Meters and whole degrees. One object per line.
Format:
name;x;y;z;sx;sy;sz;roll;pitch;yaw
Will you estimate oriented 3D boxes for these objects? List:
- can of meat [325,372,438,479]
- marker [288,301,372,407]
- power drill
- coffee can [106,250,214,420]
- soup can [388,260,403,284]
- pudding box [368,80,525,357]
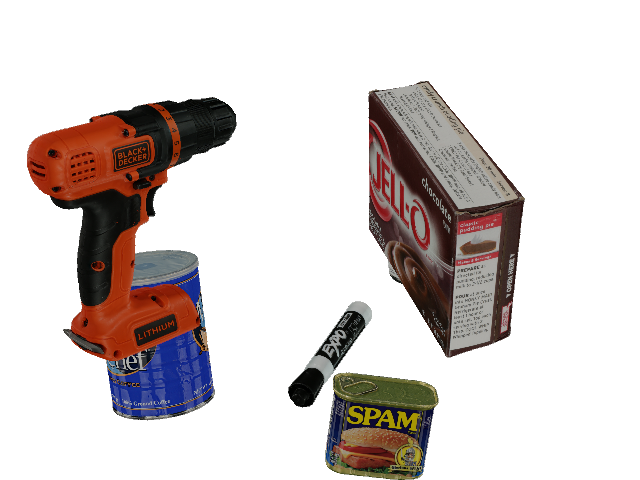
can of meat;0.057;0.182;1.037;0.102;0.084;0.057;7;16;-2
marker;0.007;0.077;0.731;0.020;0.020;0.121;0;24;24
power drill;-0.137;-0.013;0.835;0.057;0.188;0.184;19;29;42
coffee can;-0.162;0.090;1.041;0.103;0.140;0.103;-5;14;1
soup can;0.091;-0.018;0.945;0.068;0.102;0.068;-5;22;2
pudding box;0.058;-0.013;0.532;0.039;0.090;0.113;-15;40;-14
